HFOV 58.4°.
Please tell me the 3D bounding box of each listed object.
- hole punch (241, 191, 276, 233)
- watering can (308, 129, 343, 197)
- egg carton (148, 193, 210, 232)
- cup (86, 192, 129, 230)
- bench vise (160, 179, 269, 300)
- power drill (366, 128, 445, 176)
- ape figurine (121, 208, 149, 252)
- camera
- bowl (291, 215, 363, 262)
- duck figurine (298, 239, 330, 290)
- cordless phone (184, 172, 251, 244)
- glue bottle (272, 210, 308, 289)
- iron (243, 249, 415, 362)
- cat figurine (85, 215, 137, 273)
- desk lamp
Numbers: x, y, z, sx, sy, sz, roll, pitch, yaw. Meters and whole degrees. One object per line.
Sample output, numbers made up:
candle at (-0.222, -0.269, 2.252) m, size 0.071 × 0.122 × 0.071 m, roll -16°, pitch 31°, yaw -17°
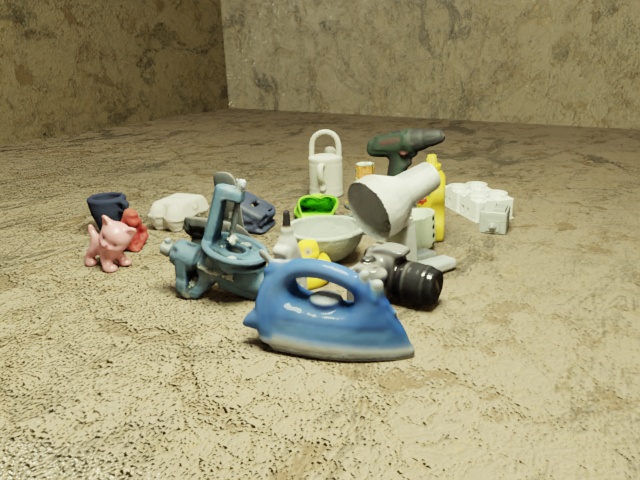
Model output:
hole punch at (-0.164, -0.072, 1.407) m, size 0.101 × 0.091 × 0.109 m, roll 4°, pitch 20°, yaw 15°
watering can at (0.015, -0.228, 1.678) m, size 0.101 × 0.194 × 0.172 m, roll -5°, pitch 20°, yaw -10°
egg carton at (-0.356, -0.073, 1.457) m, size 0.107 × 0.069 × 0.150 m, roll 7°, pitch 21°, yaw 22°
cup at (-0.506, -0.062, 1.400) m, size 0.117 × 0.095 × 0.092 m, roll 9°, pitch 22°, yaw 27°
bench vise at (-0.188, 0.001, 1.009) m, size 0.207 × 0.220 × 0.121 m, roll -3°, pitch 20°, yaw -4°
power drill at (0.236, -0.207, 1.581) m, size 0.228 × 0.208 × 0.076 m, roll 11°, pitch 23°, yaw 33°
ape figurine at (-0.427, -0.026, 1.298) m, size 0.075 × 0.092 × 0.078 m, roll 14°, pitch 25°, yaw 38°
camera at (0.132, 0.064, 0.984) m, size 0.136 × 0.101 × 0.143 m, roll 11°, pitch 23°, yaw 32°
bowl at (0.011, 0.004, 1.203) m, size 0.167 × 0.075 × 0.167 m, roll -1°, pitch 20°, yaw 1°
duck figurine at (-0.019, 0.039, 1.090) m, size 0.077 × 0.086 × 0.105 m, roll 13°, pitch 24°, yaw 36°
cordless phone at (-0.227, -0.062, 1.242) m, size 0.147 × 0.185 × 0.094 m, roll 7°, pitch 22°, yaw 24°
glue bottle at (-0.055, 0.032, 0.982) m, size 0.037 × 0.173 × 0.078 m, roll 9°, pitch 22°, yaw 29°
iron at (0.016, 0.091, 0.857) m, size 0.257 × 0.141 × 0.119 m, roll 5°, pitch 21°, yaw 19°
cat figurine at (-0.436, 0.000, 1.186) m, size 0.127 × 0.118 × 0.067 m, roll 11°, pitch 23°, yaw 32°
desk lamp at (0.157, -0.034, 1.091) m, size 0.204 × 0.214 × 0.117 m, roll -15°, pitch 23°, yaw -32°
